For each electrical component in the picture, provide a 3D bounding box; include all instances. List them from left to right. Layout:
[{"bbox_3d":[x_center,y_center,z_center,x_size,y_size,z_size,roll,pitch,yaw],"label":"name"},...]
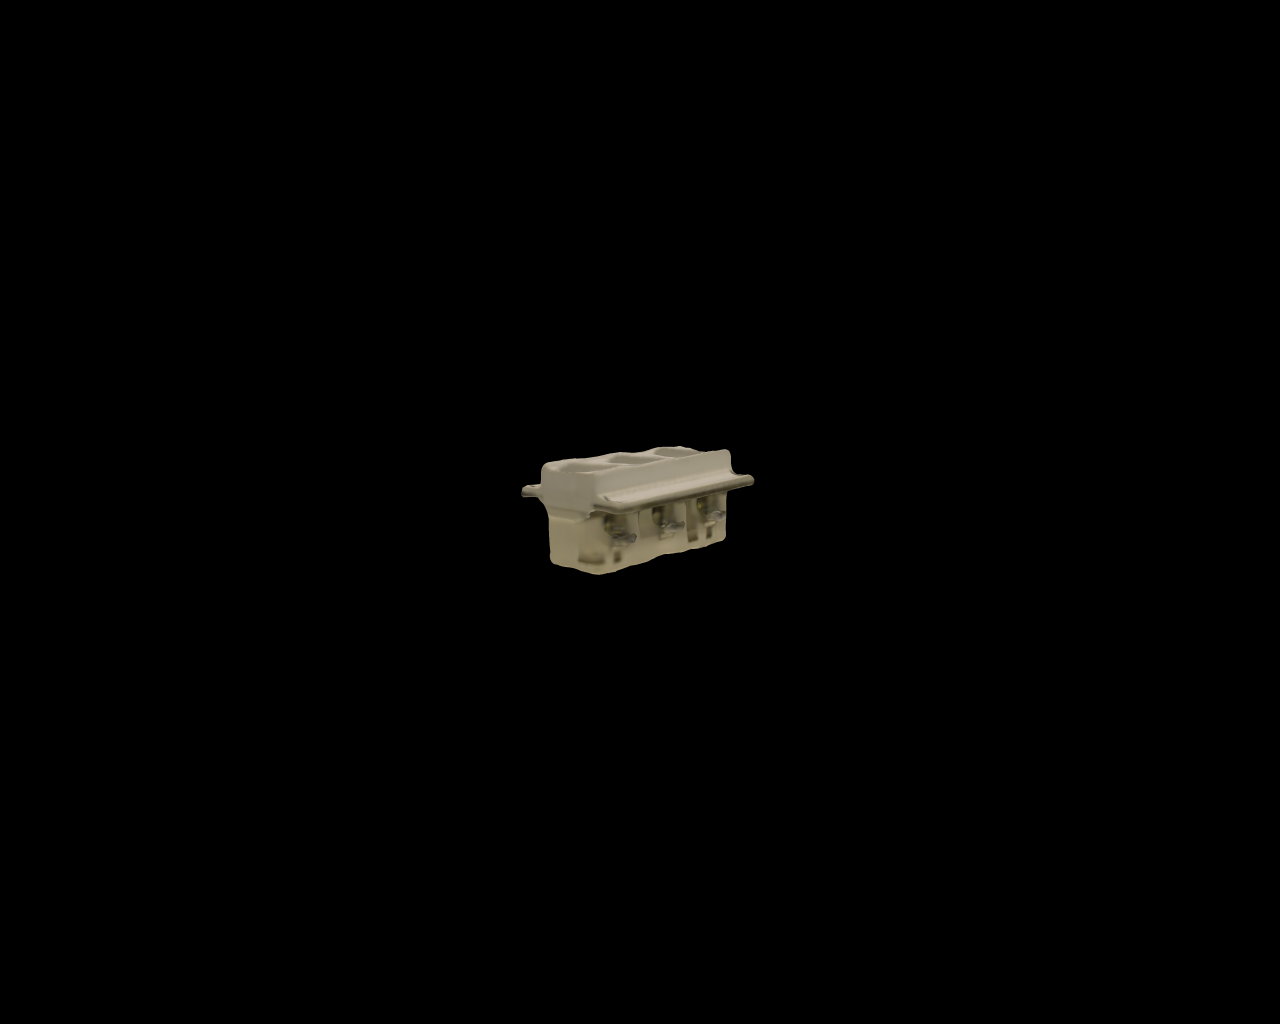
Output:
[{"bbox_3d":[0.001,-0.003,0.650,0.079,0.063,0.121,10,15,42],"label":"electrical component"}]
